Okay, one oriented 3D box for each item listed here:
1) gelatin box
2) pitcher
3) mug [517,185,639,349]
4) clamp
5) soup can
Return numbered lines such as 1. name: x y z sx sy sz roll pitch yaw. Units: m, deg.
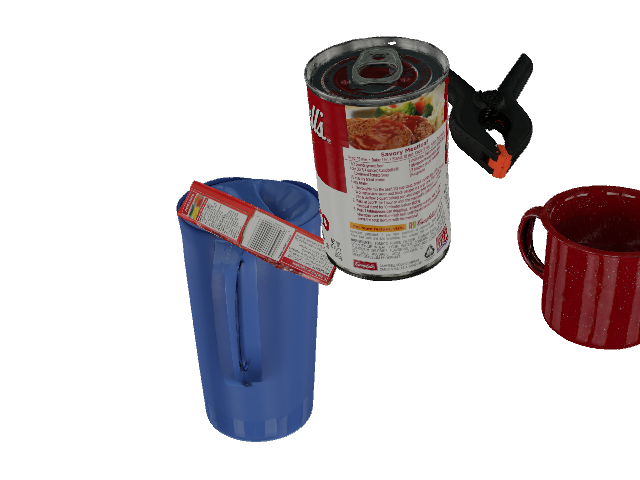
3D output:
1. gelatin box: -0.039 -0.004 0.712 0.089 0.030 0.073 26 -1 -44
2. pitcher: -0.065 0.072 1.011 0.149 0.243 0.145 -19 32 -32
3. mug: 0.184 0.016 0.730 0.117 0.081 0.093 24 40 36
4. clamp: 0.149 -0.130 1.030 0.120 0.039 0.171 3 44 3
5. soup can: 0.031 -0.040 0.525 0.068 0.102 0.068 -4 35 3
